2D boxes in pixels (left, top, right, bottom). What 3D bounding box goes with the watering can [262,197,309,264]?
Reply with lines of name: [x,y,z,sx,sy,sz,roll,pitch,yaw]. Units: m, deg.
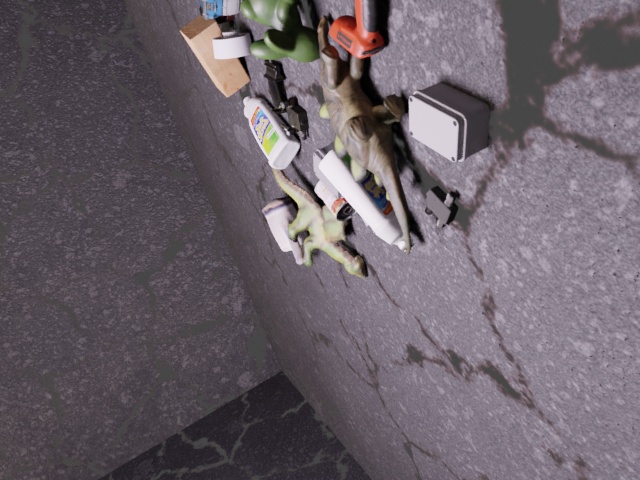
watering can: [-0.096,-0.029,1.613,0.224,0.104,0.348,63,178,-4]

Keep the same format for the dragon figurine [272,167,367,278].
dragon figurine: [0.004,-0.070,1.389,0.240,0.124,0.410,-27,91,54]
